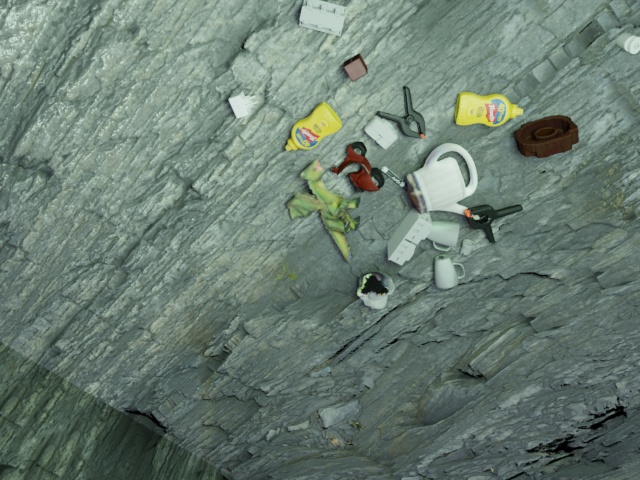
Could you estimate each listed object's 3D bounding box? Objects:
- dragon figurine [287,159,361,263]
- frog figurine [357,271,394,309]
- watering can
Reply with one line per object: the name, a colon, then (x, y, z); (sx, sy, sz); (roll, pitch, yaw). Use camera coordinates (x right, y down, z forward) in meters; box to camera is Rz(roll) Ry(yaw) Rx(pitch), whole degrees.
dragon figurine: (0.005, -0.088, 1.748); (0.243, 0.125, 0.400); (16, 133, 17)
frog figurine: (0.208, 0.185, 1.884); (0.137, 0.125, 0.157); (-23, 152, 9)
watering can: (0.404, -0.146, 1.654); (0.224, 0.106, 0.341); (-21, 123, 6)
